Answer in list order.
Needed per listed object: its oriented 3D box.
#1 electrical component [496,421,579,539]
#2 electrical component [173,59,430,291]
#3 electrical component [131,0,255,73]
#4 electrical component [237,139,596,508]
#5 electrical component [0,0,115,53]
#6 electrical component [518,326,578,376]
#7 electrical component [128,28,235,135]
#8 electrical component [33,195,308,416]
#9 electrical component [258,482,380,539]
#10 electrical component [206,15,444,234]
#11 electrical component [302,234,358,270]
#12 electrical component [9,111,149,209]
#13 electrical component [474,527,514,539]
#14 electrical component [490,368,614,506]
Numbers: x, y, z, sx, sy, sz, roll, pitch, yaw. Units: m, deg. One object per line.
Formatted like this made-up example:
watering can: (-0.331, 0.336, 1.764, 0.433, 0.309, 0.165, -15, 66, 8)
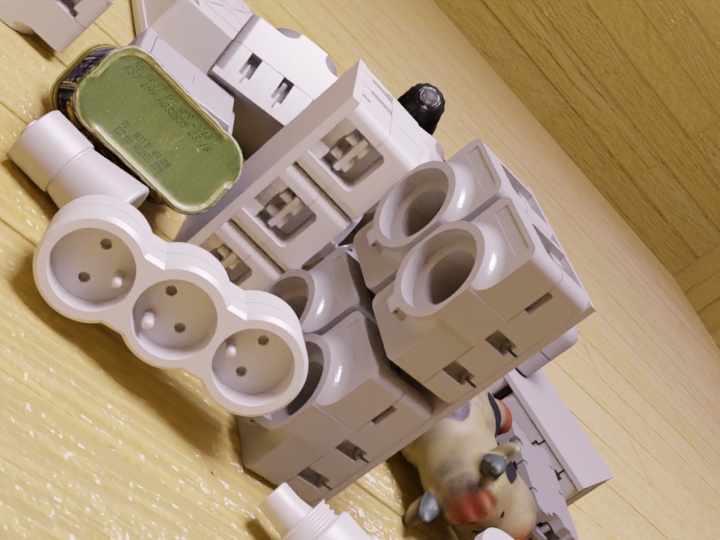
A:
electrical component: (0.107, 0.161, 0.755, 0.050, 0.056, 0.089, 43, 19, -28)
electrical component: (-0.036, -0.043, 0.637, 0.061, 0.150, 0.089, 46, 18, -16)
electrical component: (-0.127, -0.195, 0.869, 0.109, 0.056, 0.108, 38, 22, -38)
electrical component: (0.015, 0.026, 0.567, 0.060, 0.186, 0.105, 40, 21, -34)
electrical component: (-0.201, -0.210, 0.699, 0.089, 0.062, 0.150, 44, 19, -24)
electrical component: (0.128, 0.029, 0.858, 0.095, 0.059, 0.053, 47, 18, -15)
electrical component: (-0.128, -0.107, 0.679, 0.096, 0.061, 0.061, 45, 19, -23)
electrical component: (-0.089, 0.012, 0.525, 0.138, 0.052, 0.073, 33, 10, -16)
electrical component: (-0.022, 0.130, 0.511, 0.062, 0.048, 0.048, 47, 16, 8)
electrical component: (-0.026, -0.093, 0.773, 0.186, 0.060, 0.105, 37, -18, -14)
electrical component: (0.000, 0.000, 0.772, 0.077, 0.079, 0.044, -51, 135, -73)
electrical component: (-0.147, -0.049, 0.553, 0.065, 0.044, 0.044, 46, 17, -4)
electrical component: (0.080, 0.196, 0.625, 0.080, 0.051, 0.080, 46, 18, -20)
electrical component: (0.119, 0.109, 0.882, 0.186, 0.060, 0.105, 58, 18, 19)
